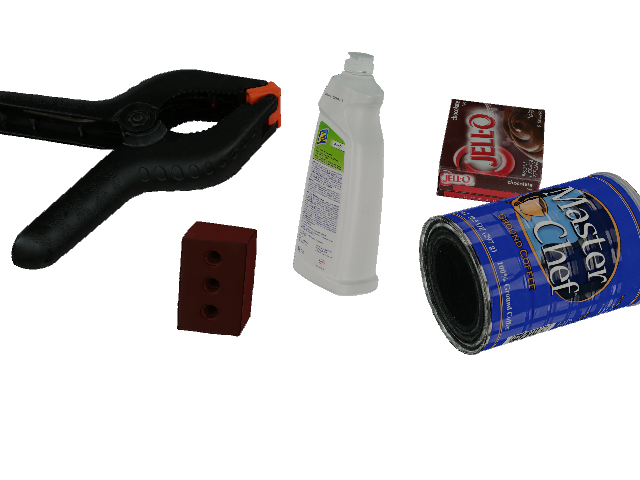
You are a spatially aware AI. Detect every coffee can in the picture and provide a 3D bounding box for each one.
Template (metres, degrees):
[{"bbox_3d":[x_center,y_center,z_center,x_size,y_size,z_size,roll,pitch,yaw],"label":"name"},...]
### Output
[{"bbox_3d":[0.157,0.015,0.775,0.140,0.103,0.103,-15,4,-17],"label":"coffee can"}]

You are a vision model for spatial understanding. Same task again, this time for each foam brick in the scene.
[{"bbox_3d":[-0.082,0.030,0.854,0.053,0.078,0.051,6,14,6],"label":"foam brick"}]

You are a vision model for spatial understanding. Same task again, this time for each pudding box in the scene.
[{"bbox_3d":[0.157,-0.081,0.980,0.090,0.039,0.113,8,40,7],"label":"pudding box"}]

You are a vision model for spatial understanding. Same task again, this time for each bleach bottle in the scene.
[{"bbox_3d":[0.031,-0.074,1.150,0.067,0.251,0.103,-7,24,-39],"label":"bleach bottle"}]

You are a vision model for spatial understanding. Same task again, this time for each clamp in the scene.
[{"bbox_3d":[-0.107,-0.059,0.582,0.171,0.120,0.039,-24,-26,-23],"label":"clamp"}]
